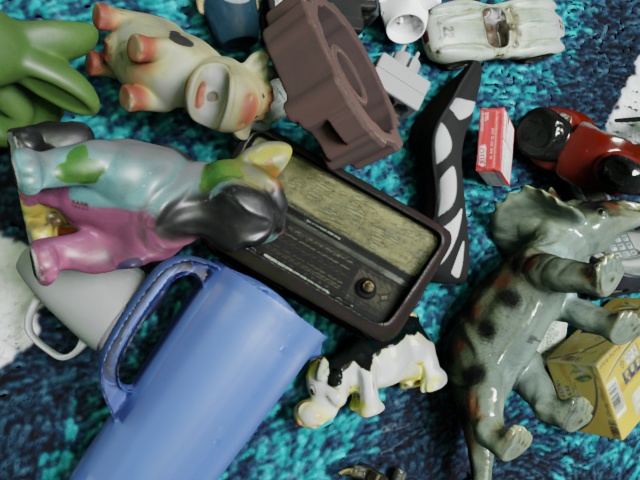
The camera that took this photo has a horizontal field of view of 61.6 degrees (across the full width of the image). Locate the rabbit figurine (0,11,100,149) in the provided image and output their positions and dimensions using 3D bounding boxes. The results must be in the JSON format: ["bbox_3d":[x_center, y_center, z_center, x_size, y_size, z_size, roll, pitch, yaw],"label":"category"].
[{"bbox_3d":[-0.268,-0.135,0.445,0.159,0.170,0.121,-3,87,-16],"label":"rabbit figurine"}]

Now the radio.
[{"bbox_3d":[-0.001,-0.002,0.540,0.230,0.073,0.131,29,79,4],"label":"radio"}]

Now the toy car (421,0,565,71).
[{"bbox_3d":[0.217,-0.255,0.659,0.202,0.056,0.073,-10,89,-17],"label":"toy car"}]

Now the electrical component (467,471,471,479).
[{"bbox_3d":[0.155,0.317,0.589,0.119,0.075,0.047,-36,96,-20],"label":"electrical component"}]

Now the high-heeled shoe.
[{"bbox_3d":[0.163,-0.075,0.619,0.145,0.086,0.248,35,82,-14],"label":"high-heeled shoe"}]

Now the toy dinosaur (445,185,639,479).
[{"bbox_3d":[0.211,0.101,0.592,0.131,0.192,0.404,32,93,-27],"label":"toy dinosaur"}]

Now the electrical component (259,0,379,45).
[{"bbox_3d":[-0.001,-0.274,0.595,0.134,0.058,0.114,-2,88,-17],"label":"electrical component"}]

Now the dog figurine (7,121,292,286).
[{"bbox_3d":[-0.132,-0.040,0.453,0.219,0.192,0.108,-8,114,-28],"label":"dog figurine"}]

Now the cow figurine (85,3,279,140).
[{"bbox_3d":[-0.122,-0.151,0.496,0.127,0.195,0.085,-9,126,-42],"label":"cow figurine"}]

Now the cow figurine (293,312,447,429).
[{"bbox_3d":[0.043,0.135,0.573,0.167,0.068,0.098,-14,85,-20],"label":"cow figurine"}]

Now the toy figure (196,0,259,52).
[{"bbox_3d":[-0.104,-0.279,0.567,0.064,0.058,0.154,-14,88,-55],"label":"toy figure"}]

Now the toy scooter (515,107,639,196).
[{"bbox_3d":[0.333,-0.102,0.642,0.135,0.184,0.075,-2,122,-33],"label":"toy scooter"}]

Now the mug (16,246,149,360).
[{"bbox_3d":[-0.228,0.048,0.498,0.107,0.081,0.109,39,84,0],"label":"mug"}]

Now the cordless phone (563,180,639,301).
[{"bbox_3d":[0.385,-0.023,0.689,0.147,0.088,0.184,-7,69,-17],"label":"cordless phone"}]

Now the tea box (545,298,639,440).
[{"bbox_3d":[0.356,0.146,0.643,0.169,0.068,0.098,-24,97,-33],"label":"tea box"}]

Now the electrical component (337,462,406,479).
[{"bbox_3d":[0.046,0.289,0.577,0.078,0.045,0.102,26,81,-42],"label":"electrical component"}]

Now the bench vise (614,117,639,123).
[{"bbox_3d":[0.509,-0.097,0.703,0.240,0.129,0.223,42,78,-18],"label":"bench vise"}]

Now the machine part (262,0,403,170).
[{"bbox_3d":[0.015,-0.149,0.514,0.056,0.179,0.179,-25,95,24],"label":"machine part"}]
